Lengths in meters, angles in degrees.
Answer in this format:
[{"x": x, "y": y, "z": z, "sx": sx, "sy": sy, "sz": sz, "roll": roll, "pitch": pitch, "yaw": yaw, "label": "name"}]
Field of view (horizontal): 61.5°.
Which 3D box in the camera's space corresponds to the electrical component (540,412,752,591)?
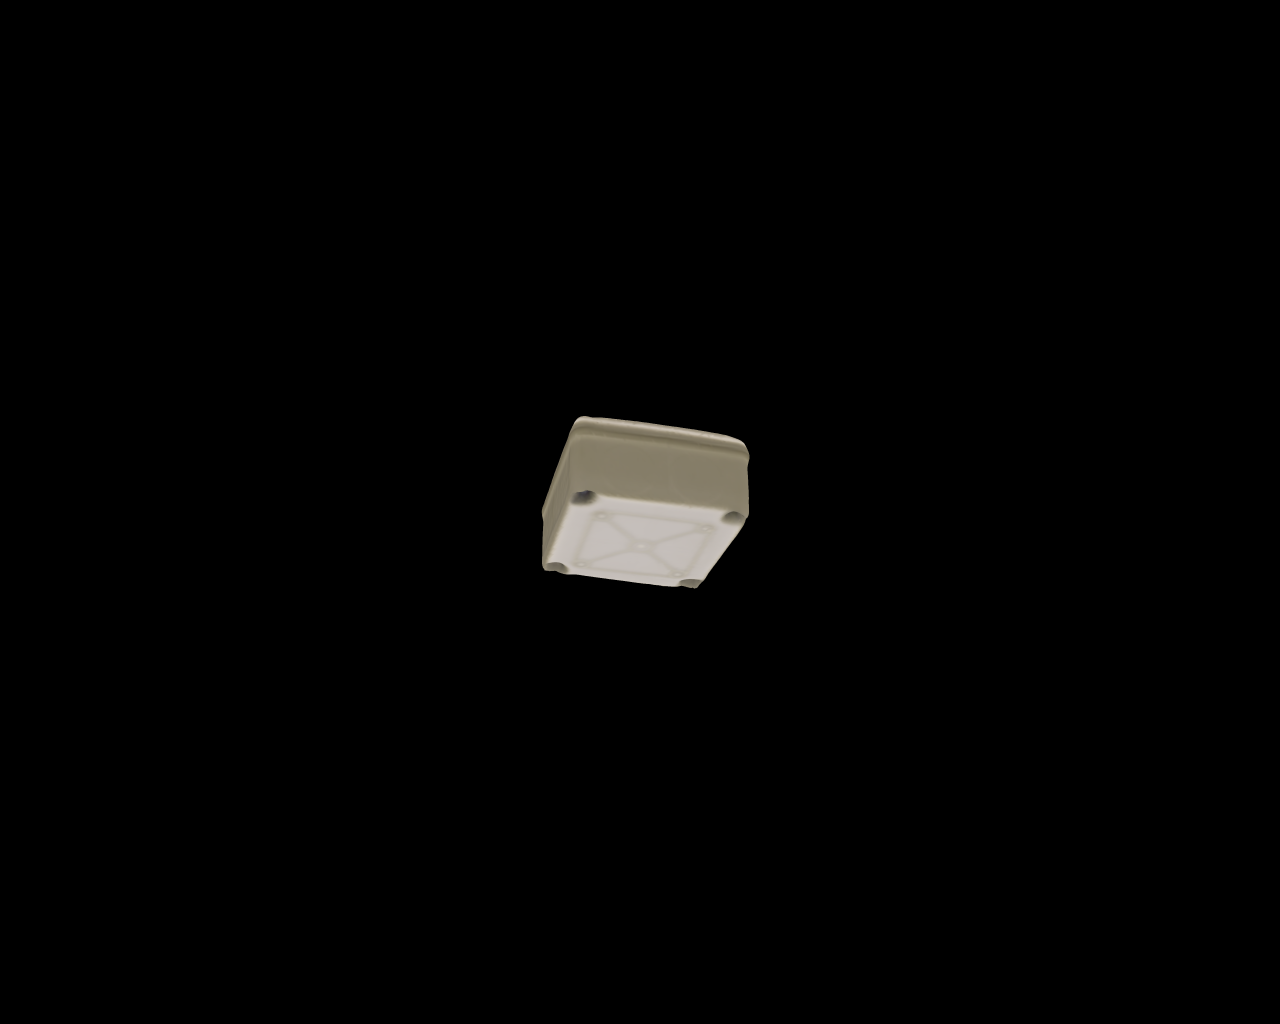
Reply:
[{"x": 0.001, "y": -0.003, "z": 0.650, "sx": 0.109, "sy": 0.056, "sz": 0.108, "roll": 7, "pitch": -31, "yaw": -13, "label": "electrical component"}]
